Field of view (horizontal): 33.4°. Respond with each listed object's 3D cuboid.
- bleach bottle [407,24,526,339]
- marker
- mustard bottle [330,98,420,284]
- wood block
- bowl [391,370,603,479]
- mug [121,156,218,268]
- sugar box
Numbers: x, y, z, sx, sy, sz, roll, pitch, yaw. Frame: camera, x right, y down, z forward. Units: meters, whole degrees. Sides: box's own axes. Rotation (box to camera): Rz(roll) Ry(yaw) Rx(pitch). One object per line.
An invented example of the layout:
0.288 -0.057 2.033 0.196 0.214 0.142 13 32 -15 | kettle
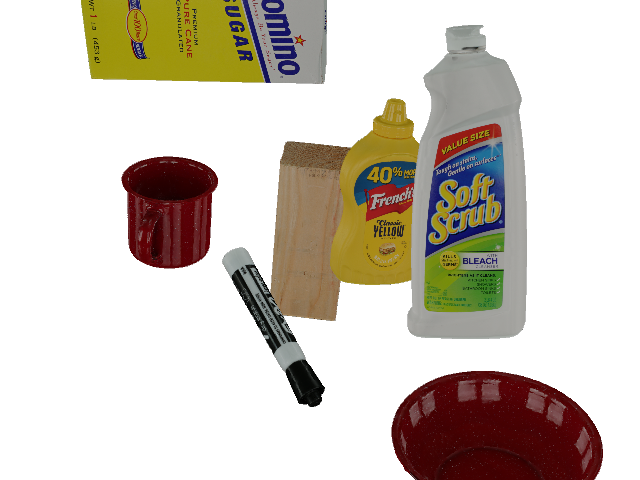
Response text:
0.116 -0.047 0.872 0.103 0.251 0.068 -1 15 16 | bleach bottle
-0.030 0.056 0.688 0.020 0.121 0.020 -23 -30 -15 | marker
0.066 -0.051 1.093 0.096 0.192 0.058 -1 23 -16 | mustard bottle
-0.012 -0.013 1.367 0.090 0.206 0.090 6 25 1 | wood block
0.136 0.172 0.837 0.162 0.055 0.162 0 32 0 | bowl
-0.151 -0.020 1.043 0.093 0.081 0.117 10 32 7 | mug
-0.083 -0.165 0.784 0.176 0.093 0.048 2 35 5 | sugar box
